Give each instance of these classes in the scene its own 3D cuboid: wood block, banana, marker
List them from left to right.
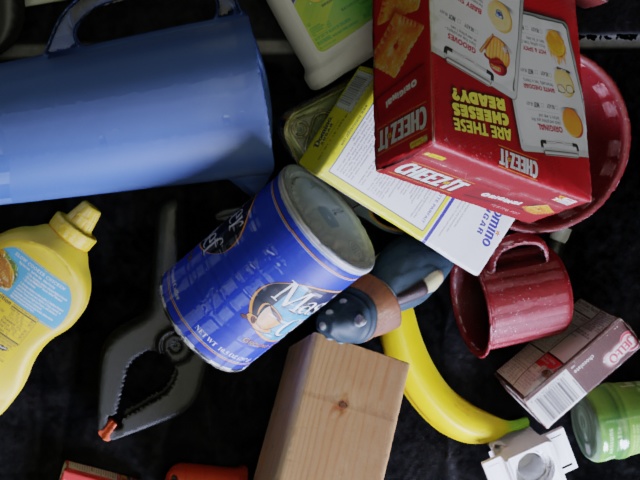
[{"bbox_3d":[-0.001,0.194,0.891,0.090,0.090,0.206,19,71,-11],"label":"wood block"},{"bbox_3d":[0.104,0.122,0.966,0.069,0.037,0.197,-46,104,-16],"label":"banana"},{"bbox_3d":[0.227,-0.030,0.966,0.020,0.020,0.121,19,96,-11],"label":"marker"}]

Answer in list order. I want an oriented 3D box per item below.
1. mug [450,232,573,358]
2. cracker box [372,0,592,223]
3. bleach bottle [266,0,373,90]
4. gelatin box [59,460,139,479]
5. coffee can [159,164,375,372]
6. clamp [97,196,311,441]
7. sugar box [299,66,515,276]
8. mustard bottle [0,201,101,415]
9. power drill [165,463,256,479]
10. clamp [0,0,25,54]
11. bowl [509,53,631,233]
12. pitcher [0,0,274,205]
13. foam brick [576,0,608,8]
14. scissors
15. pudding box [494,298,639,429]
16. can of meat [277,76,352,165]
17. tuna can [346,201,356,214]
[{"bbox_3d":[0.168,0.041,0.928,0.081,0.093,0.117,-11,128,-12],"label":"mug"},{"bbox_3d":[0.119,-0.136,0.806,0.163,0.072,0.213,15,65,-34],"label":"cracker box"},{"bbox_3d":[-0.029,-0.255,0.872,0.102,0.068,0.251,-33,100,0],"label":"bleach bottle"},{"bbox_3d":[-0.203,0.247,0.940,0.073,0.030,0.089,18,96,-12],"label":"gelatin box"},{"bbox_3d":[-0.042,0.023,0.838,0.140,0.102,0.102,-39,103,21],"label":"coffee can"},{"bbox_3d":[-0.115,0.090,0.924,0.164,0.036,0.210,31,89,-11],"label":"clamp"},{"bbox_3d":[0.080,-0.053,0.848,0.176,0.048,0.093,31,94,-30],"label":"sugar box"},{"bbox_3d":[-0.248,0.047,0.886,0.096,0.058,0.191,38,92,-8],"label":"mustard bottle"},{"bbox_3d":[-0.058,0.295,0.957,0.184,0.057,0.188,9,95,-6],"label":"power drill"},{"bbox_3d":[-0.254,-0.206,0.847,0.120,0.039,0.171,18,105,11],"label":"clamp"},{"bbox_3d":[0.183,-0.088,0.930,0.162,0.055,0.162,-1,97,-7],"label":"bowl"},{"bbox_3d":[-0.161,-0.109,0.843,0.242,0.145,0.149,-9,63,-4],"label":"pitcher"},{"bbox_3d":[0.231,-0.247,0.916,0.053,0.051,0.078,23,95,-11],"label":"foam brick"},{"bbox_3d":[0.015,-0.051,0.932,0.201,0.016,0.096,8,100,-11],"label":"scissors"},{"bbox_3d":[0.219,0.107,0.951,0.113,0.090,0.039,-39,101,0],"label":"pudding box"},{"bbox_3d":[0.016,-0.099,0.890,0.102,0.084,0.057,-28,102,-4],"label":"can of meat"},{"bbox_3d":[-0.006,0.001,0.918,0.086,0.034,0.086,-2,115,-5],"label":"tuna can"}]
